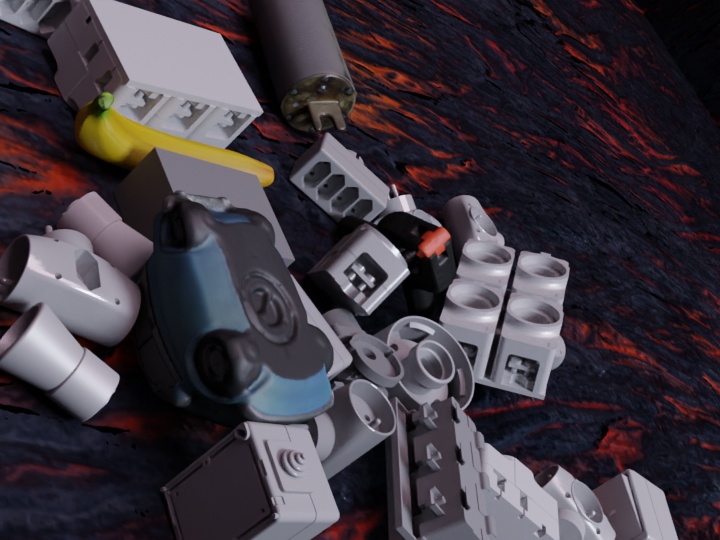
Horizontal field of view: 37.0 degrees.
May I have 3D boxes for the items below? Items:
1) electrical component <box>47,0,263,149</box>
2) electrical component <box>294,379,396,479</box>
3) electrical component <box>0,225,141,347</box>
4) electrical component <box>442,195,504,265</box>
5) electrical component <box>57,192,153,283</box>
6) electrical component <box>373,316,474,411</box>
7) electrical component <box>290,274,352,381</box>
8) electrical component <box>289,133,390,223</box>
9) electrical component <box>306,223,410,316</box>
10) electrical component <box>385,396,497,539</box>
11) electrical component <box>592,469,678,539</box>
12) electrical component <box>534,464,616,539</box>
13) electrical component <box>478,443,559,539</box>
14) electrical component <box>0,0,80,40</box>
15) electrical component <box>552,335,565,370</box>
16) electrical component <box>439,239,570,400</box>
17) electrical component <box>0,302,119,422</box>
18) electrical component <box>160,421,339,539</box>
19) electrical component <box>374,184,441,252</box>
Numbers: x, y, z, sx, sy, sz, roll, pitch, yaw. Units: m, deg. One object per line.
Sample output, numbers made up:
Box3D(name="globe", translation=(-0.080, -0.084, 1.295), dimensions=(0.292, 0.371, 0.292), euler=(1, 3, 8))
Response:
Box3D(name="electrical component", translation=(-0.163, -0.151, 0.858), dimensions=(0.150, 0.062, 0.089), euler=(3, 52, -55))
Box3D(name="electrical component", translation=(-0.028, 0.109, 0.713), dimensions=(0.079, 0.077, 0.043), euler=(11, 46, -51))
Box3D(name="electrical component", translation=(-0.180, 0.002, 0.658), dimensions=(0.077, 0.043, 0.079), euler=(28, 27, -37))
Box3D(name="electrical component", translation=(0.131, -0.033, 1.171), dimensions=(0.079, 0.044, 0.077), euler=(28, 34, -38))
Box3D(name="electrical component", translation=(-0.167, -0.019, 0.709), dimensions=(0.065, 0.044, 0.044), euler=(45, 27, 0))
Box3D(name="electrical component", translation=(0.044, 0.089, 0.891), dimensions=(0.099, 0.064, 0.099), euler=(23, 47, -27))
Box3D(name="electrical component", translation=(-0.060, 0.047, 0.757), dimensions=(0.096, 0.062, 0.061), euler=(53, 19, 6))
Box3D(name="electrical component", translation=(-0.016, -0.090, 1.018), dimensions=(0.083, 0.047, 0.075), euler=(41, 28, -17))
Box3D(name="electrical component", translation=(0.000, 0.000, 0.870), dimensions=(0.050, 0.055, 0.089), euler=(46, -11, -8))
Box3D(name="electrical component", translation=(0.057, 0.156, 0.789), dimensions=(0.078, 0.063, 0.121), euler=(52, 22, -33))
Box3D(name="electrical component", translation=(0.246, 0.239, 0.979), dimensions=(0.061, 0.062, 0.096), euler=(35, 30, -27))
Box3D(name="electrical component", translation=(0.175, 0.218, 0.919), dimensions=(0.077, 0.044, 0.079), euler=(50, 27, -1))
Box3D(name="electrical component", translation=(0.112, 0.186, 0.857), dimensions=(0.089, 0.050, 0.055), euler=(41, 28, -17))
Box3D(name="electrical component", translation=(-0.251, -0.225, 0.835), dimensions=(0.083, 0.047, 0.075), euler=(18, 42, -47))
Box3D(name="electrical component", translation=(0.164, 0.065, 1.099), dimensions=(0.077, 0.043, 0.079), euler=(11, 46, -51))
Box3D(name="electrical component", translation=(0.136, 0.036, 1.019), dimensions=(0.105, 0.060, 0.186), euler=(14, 27, 8))
Box3D(name="electrical component", translation=(-0.170, 0.055, 0.610), dimensions=(0.065, 0.044, 0.044), euler=(44, 27, -22))
Box3D(name="electrical component", translation=(-0.057, 0.131, 0.620), dimensions=(0.061, 0.096, 0.061), euler=(16, 43, -48))
Box3D(name="electrical component", translation=(0.040, -0.048, 1.044), dimensions=(0.077, 0.044, 0.079), euler=(-4, 72, -58))
